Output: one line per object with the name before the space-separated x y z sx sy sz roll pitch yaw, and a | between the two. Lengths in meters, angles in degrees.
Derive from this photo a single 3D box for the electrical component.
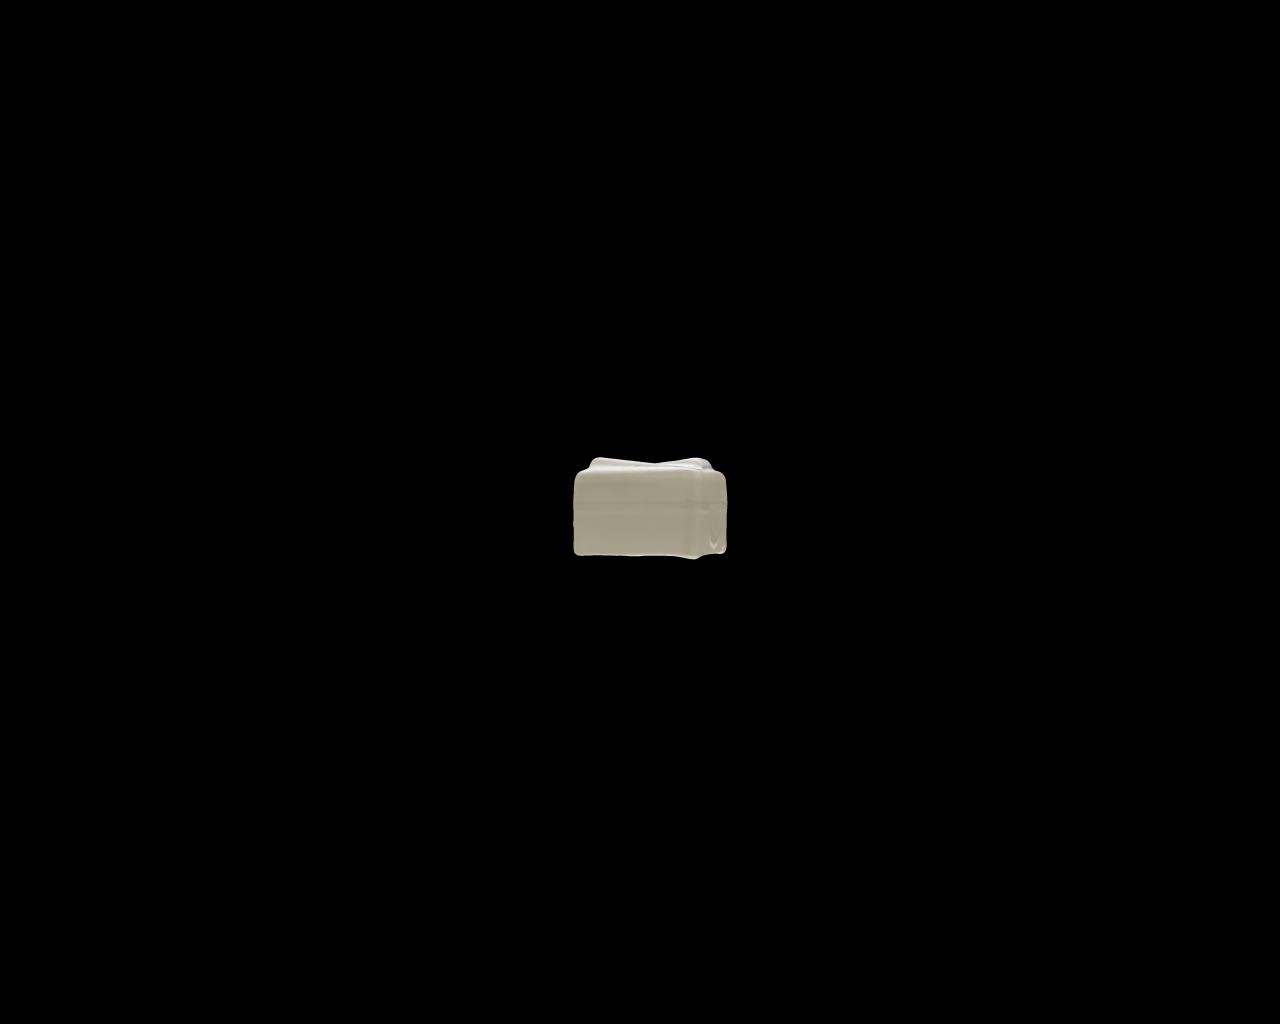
electrical component | 0.001 -0.003 0.650 0.096 0.061 0.062 0 0 21
